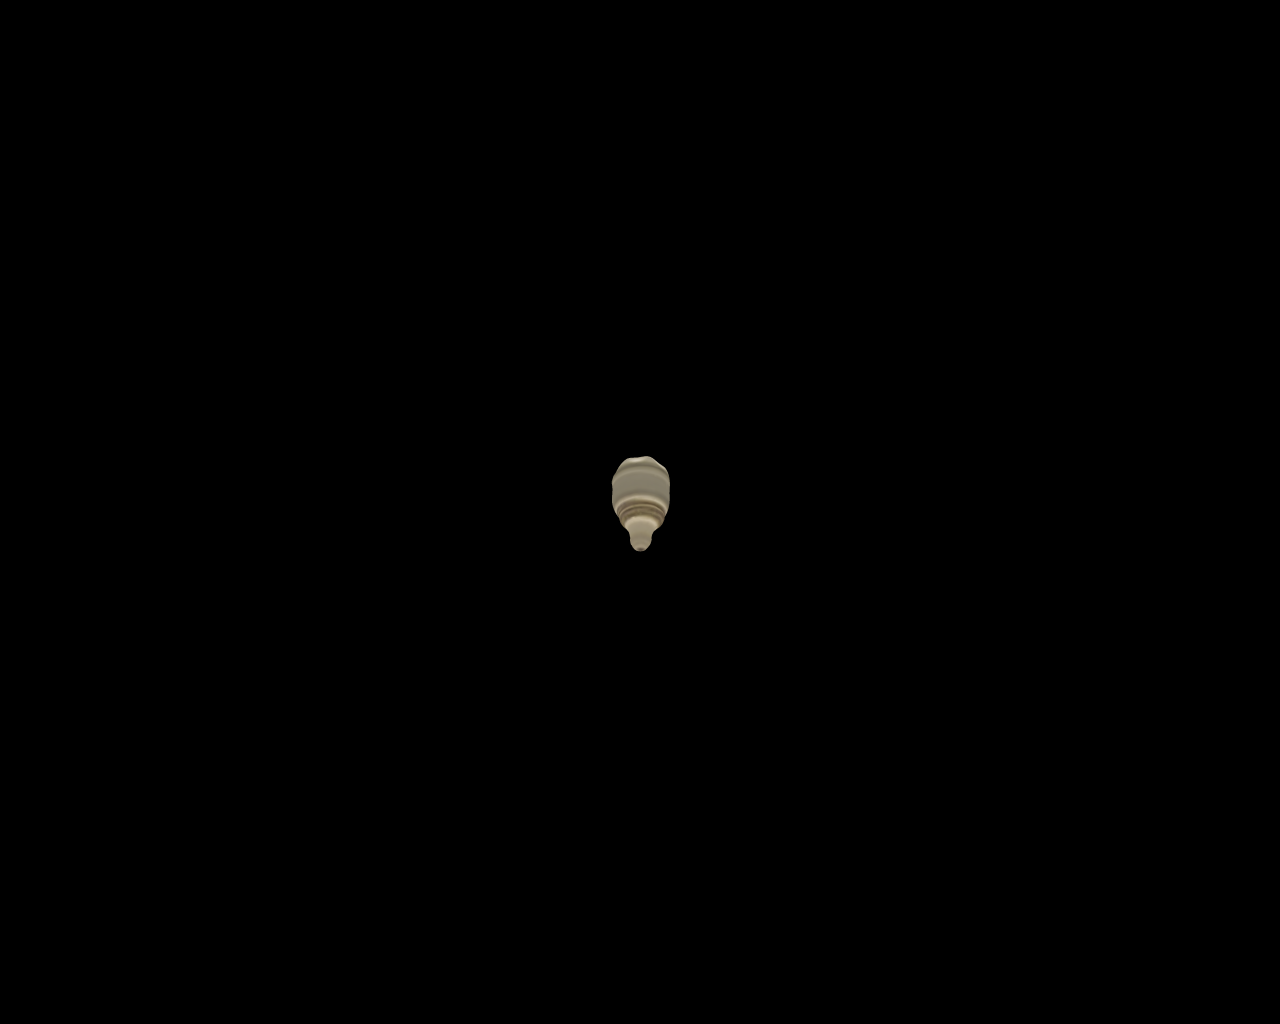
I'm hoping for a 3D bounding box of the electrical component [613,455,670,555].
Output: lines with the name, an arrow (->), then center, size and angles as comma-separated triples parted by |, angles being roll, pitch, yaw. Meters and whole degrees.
electrical component -> 0.001, -0.003, 0.650 | 0.035, 0.061, 0.035 | 0, -34, 0
